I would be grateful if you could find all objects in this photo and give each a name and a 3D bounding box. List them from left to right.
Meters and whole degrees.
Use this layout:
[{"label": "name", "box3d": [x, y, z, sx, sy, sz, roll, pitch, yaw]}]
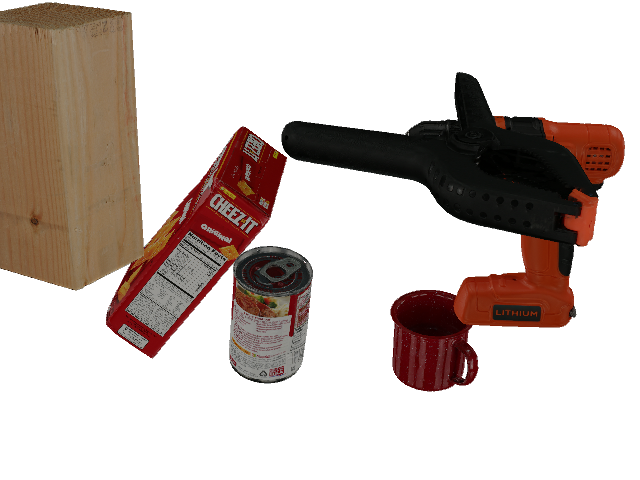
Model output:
[{"label": "wood block", "box3d": [-0.207, -0.078, 0.855, 0.091, 0.206, 0.090, 13, 25, 27]}, {"label": "cracker box", "box3d": [-0.132, -0.002, 1.137, 0.072, 0.214, 0.164, 36, 23, -12]}, {"label": "soup can", "box3d": [-0.044, 0.065, 0.929, 0.068, 0.102, 0.068, 4, 35, -3]}, {"label": "mug", "box3d": [0.131, 0.119, 1.189, 0.093, 0.081, 0.117, -24, 39, -34]}, {"label": "clamp", "box3d": [0.084, -0.050, 0.674, 0.164, 0.036, 0.210, -17, 34, -23]}, {"label": "power drill", "box3d": [0.160, -0.017, 0.926, 0.184, 0.188, 0.057, 3, 27, 3]}]
